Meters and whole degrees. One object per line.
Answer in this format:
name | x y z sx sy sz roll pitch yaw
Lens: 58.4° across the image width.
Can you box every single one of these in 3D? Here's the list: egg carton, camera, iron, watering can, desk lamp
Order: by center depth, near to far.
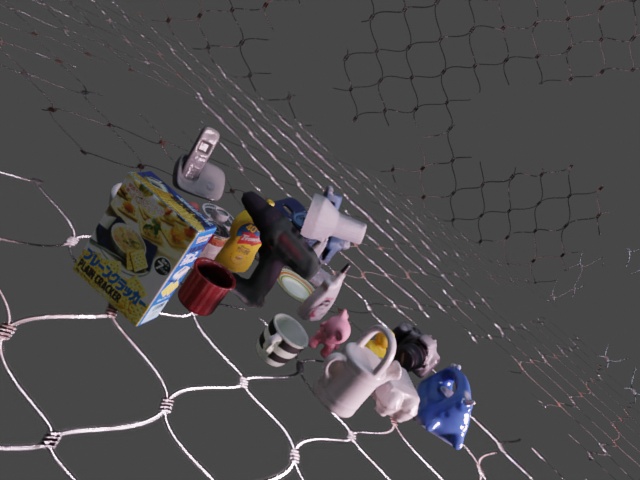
watering can | 0.087 0.252 1.143 0.173 0.194 0.100 10 32 -54
egg carton | 0.156 0.331 1.277 0.107 0.069 0.150 27 21 -28
iron | 0.299 0.362 1.350 0.119 0.141 0.258 35 19 -7
camera | 0.233 0.282 1.484 0.143 0.100 0.137 46 20 23
desk lamp | 0.014 0.006 1.564 0.203 0.213 0.118 35 19 -6

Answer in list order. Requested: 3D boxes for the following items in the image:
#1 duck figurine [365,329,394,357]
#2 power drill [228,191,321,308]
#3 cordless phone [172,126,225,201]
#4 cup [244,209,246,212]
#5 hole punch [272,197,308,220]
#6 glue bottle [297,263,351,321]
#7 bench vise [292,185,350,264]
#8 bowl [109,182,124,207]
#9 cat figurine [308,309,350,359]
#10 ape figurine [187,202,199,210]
duck figurine | 0.145 0.255 1.409 0.077 0.086 0.105 48 21 29
power drill | -0.123 0.035 1.253 0.230 0.208 0.076 36 18 -3
cordless phone | -0.300 -0.204 1.536 0.148 0.185 0.094 19 25 -43
cup | -0.177 -0.028 1.484 0.092 0.095 0.117 29 20 -23
hole punch | -0.102 -0.076 1.737 0.108 0.091 0.101 48 21 29
glue bottle | 0.019 0.121 1.363 0.037 0.173 0.078 48 21 29
bench vise | 0.012 -0.051 1.683 0.208 0.219 0.121 19 26 -44
bowl | -0.371 -0.042 1.196 0.168 0.074 0.167 33 19 -13
cat figurine | 0.035 0.202 1.286 0.067 0.117 0.128 39 19 7
ape figurine | -0.307 -0.049 1.301 0.076 0.092 0.077 22 24 -39
